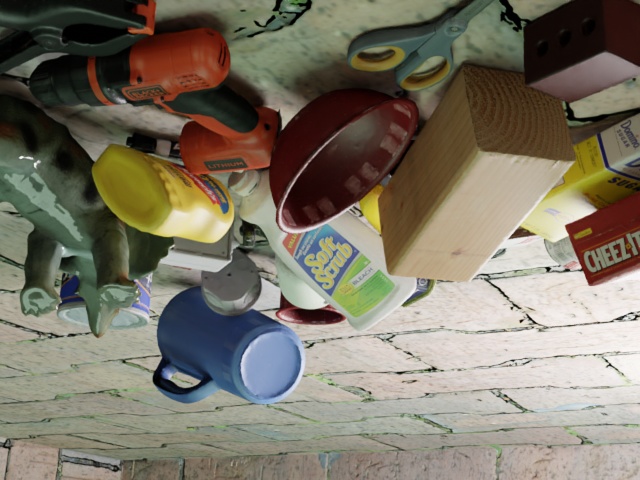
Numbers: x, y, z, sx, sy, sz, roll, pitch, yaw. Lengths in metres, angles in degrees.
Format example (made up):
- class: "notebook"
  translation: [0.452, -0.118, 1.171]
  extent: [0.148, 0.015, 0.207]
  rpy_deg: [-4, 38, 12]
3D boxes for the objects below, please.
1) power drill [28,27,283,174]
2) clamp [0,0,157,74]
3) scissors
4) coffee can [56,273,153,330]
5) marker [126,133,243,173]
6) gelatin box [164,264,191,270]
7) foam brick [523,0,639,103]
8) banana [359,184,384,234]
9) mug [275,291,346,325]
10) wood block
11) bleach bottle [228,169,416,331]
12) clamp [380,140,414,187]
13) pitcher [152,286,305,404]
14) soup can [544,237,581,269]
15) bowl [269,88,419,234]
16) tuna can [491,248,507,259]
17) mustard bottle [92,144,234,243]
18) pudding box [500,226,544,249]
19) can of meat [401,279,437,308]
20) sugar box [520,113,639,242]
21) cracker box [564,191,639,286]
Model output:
- class: "power drill"
  translation: [-0.130, -0.115, 0.921]
  extent: [0.185, 0.057, 0.187]
  rpy_deg: [-3, 162, 25]
- class: "clamp"
  translation: [-0.212, -0.168, 0.805]
  extent: [0.172, 0.039, 0.120]
  rpy_deg: [-8, 165, 16]
- class: "scissors"
  translation: [0.081, -0.164, 0.811]
  extent: [0.096, 0.016, 0.202]
  rpy_deg: [6, 161, -10]
- class: "coffee can"
  translation: [-0.240, 0.023, 1.214]
  extent: [0.103, 0.140, 0.103]
  rpy_deg: [2, 161, 1]
- class: "marker"
  translation: [-0.133, -0.087, 1.064]
  extent: [0.121, 0.020, 0.020]
  rpy_deg: [10, 160, -21]
- class: "gelatin box"
  translation: [-0.178, 0.010, 1.341]
  extent: [0.073, 0.030, 0.089]
  rpy_deg: [12, 159, -28]
- class: "foam brick"
  translation: [0.199, -0.144, 0.798]
  extent: [0.051, 0.053, 0.078]
  rpy_deg: [16, 157, -34]
- class: "banana"
  translation: [0.081, -0.027, 1.170]
  extent: [0.070, 0.037, 0.197]
  rpy_deg: [15, 166, 34]
- class: "mug"
  translation: [-0.012, 0.065, 1.402]
  extent: [0.093, 0.081, 0.117]
  rpy_deg: [5, 161, -7]
- class: "wood block"
  translation: [0.131, -0.052, 0.951]
  extent: [0.090, 0.090, 0.206]
  rpy_deg: [6, 148, -17]
- class: "bleach bottle"
  translation: [-0.008, 0.001, 1.167]
  extent: [0.103, 0.068, 0.250]
  rpy_deg: [-39, 126, 21]
- class: "clamp"
  translation: [0.122, -0.062, 1.078]
  extent: [0.209, 0.036, 0.165]
  rpy_deg: [10, 160, -31]
- class: "pitcher"
  translation: [-0.128, 0.154, 1.461]
  extent: [0.144, 0.149, 0.243]
  rpy_deg: [3, -175, -29]
- class: "soup can"
  translation: [0.295, -0.012, 1.154]
  extent: [0.068, 0.068, 0.102]
  rpy_deg: [8, 161, -16]
- class: "bowl"
  translation: [0.010, -0.080, 0.937]
  extent: [0.162, 0.055, 0.162]
  rpy_deg: [-36, 160, -15]
- class: "tuna can"
  translation: [0.175, -0.003, 1.250]
  extent: [0.086, 0.034, 0.086]
  rpy_deg: [2, 162, 1]
- class: "mustard bottle"
  translation: [-0.135, -0.039, 1.040]
  extent: [0.096, 0.058, 0.191]
  rpy_deg: [43, -169, 20]
- class: "pudding box"
  translation: [0.197, -0.012, 1.162]
  extent: [0.113, 0.039, 0.090]
  rpy_deg: [-7, 173, -18]
- class: "can of meat"
  translation: [0.090, 0.045, 1.373]
  extent: [0.083, 0.057, 0.102]
  rpy_deg: [11, 159, -19]
- class: "sugar box"
  translation: [0.267, -0.059, 1.005]
  extent: [0.177, 0.048, 0.093]
  rpy_deg: [-26, 148, 37]
- class: "cracker box"
  translation: [0.358, -0.016, 1.002]
  extent: [0.164, 0.072, 0.213]
  rpy_deg: [-29, 163, 38]
